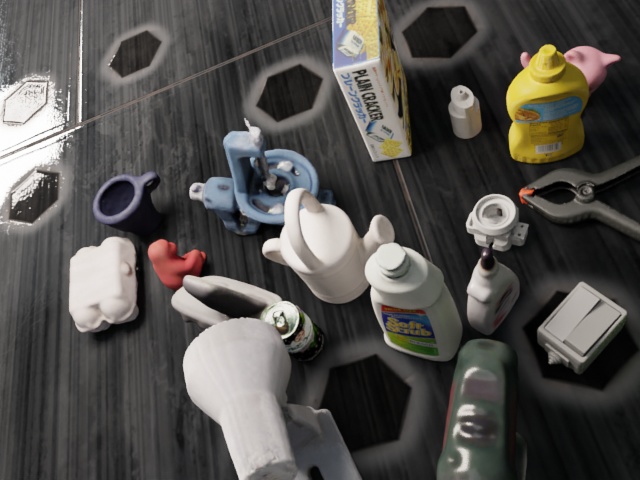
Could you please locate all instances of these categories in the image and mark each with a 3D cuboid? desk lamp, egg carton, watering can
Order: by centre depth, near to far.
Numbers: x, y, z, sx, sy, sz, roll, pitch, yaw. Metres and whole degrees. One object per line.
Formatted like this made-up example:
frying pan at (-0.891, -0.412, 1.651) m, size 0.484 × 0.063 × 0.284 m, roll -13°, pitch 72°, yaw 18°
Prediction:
desk lamp at (-0.050, 0.210, 0.645) m, size 0.118 × 0.214 × 0.202 m, roll -33°, pitch 58°, yaw 2°
watering can at (0.007, 0.001, 0.743) m, size 0.172 × 0.194 × 0.100 m, roll -25°, pitch 58°, yaw 7°
egg carton at (-0.339, 0.070, 0.909) m, size 0.107 × 0.070 × 0.150 m, roll -20°, pitch 59°, yaw 10°

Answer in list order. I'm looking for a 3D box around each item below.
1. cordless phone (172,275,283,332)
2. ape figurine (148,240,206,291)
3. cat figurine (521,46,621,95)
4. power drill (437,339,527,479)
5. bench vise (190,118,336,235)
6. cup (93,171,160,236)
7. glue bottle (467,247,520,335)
cordless phone at (-0.146, 0.073, 0.767) m, size 0.147 × 0.185 × 0.094 m, roll 12°, pitch 69°, yaw 25°
ape figurine at (-0.226, 0.031, 0.874) m, size 0.077 × 0.092 × 0.076 m, roll 18°, pitch 72°, yaw 27°
cat figurine at (0.334, -0.228, 0.785) m, size 0.127 × 0.118 × 0.067 m, roll 24°, pitch 75°, yaw 29°
power drill at (0.162, 0.224, 0.563) m, size 0.075 × 0.209 × 0.230 m, roll 1°, pitch 65°, yaw 21°
bench vise at (-0.101, -0.074, 0.806) m, size 0.207 × 0.220 × 0.121 m, roll -17°, pitch 59°, yaw 12°
cup at (-0.298, -0.057, 0.944) m, size 0.118 × 0.095 × 0.091 m, roll -38°, pitch 58°, yaw -2°
glue bottle at (0.196, 0.051, 0.659) m, size 0.037 × 0.173 × 0.078 m, roll 29°, pitch 77°, yaw 30°
